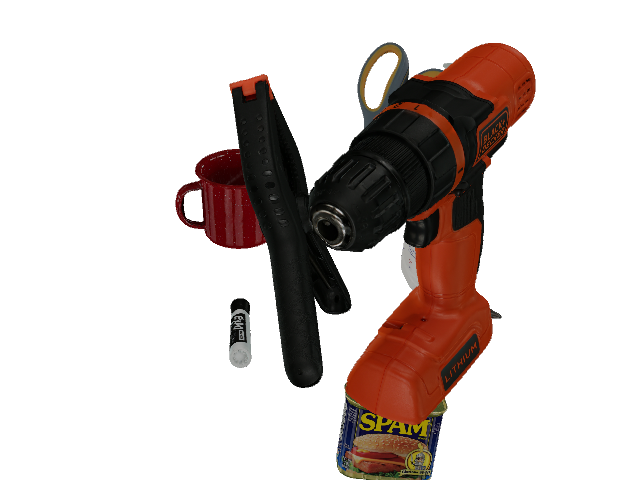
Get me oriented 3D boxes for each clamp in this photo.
[{"bbox_3d":[-0.021,-0.014,0.770,0.036,0.210,0.164,-13,5,12],"label":"clamp"}]

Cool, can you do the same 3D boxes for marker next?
[{"bbox_3d":[-0.072,0.081,0.965,0.020,0.020,0.121,0,19,-4],"label":"marker"}]

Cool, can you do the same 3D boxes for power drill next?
[{"bbox_3d":[0.053,0.006,0.568,0.057,0.188,0.184,24,42,26],"label":"power drill"}]

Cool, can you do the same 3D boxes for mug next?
[{"bbox_3d":[-0.100,-0.042,1.162,0.117,0.081,0.093,-10,32,-17],"label":"mug"}]

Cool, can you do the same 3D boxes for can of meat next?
[{"bbox_3d":[0.069,0.193,1.070,0.102,0.084,0.057,7,17,-4],"label":"can of meat"}]

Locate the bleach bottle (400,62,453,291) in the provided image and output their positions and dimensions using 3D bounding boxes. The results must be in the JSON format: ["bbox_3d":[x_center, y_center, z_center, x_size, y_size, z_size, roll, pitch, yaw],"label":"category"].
[{"bbox_3d":[0.137,-0.069,1.184,0.068,0.251,0.102,0,25,-10],"label":"bleach bottle"}]

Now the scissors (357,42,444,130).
[{"bbox_3d":[0.061,-0.079,0.949,0.096,0.202,0.016,9,-11,13],"label":"scissors"}]
